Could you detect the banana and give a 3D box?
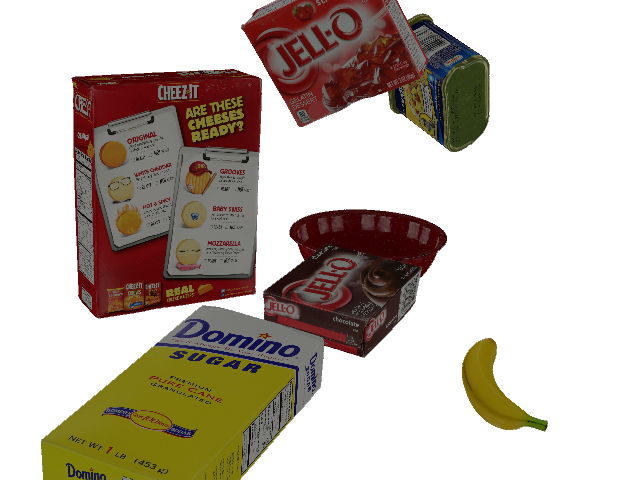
[{"bbox_3d":[0.203,0.172,1.268,0.069,0.037,0.198,10,24,-15],"label":"banana"}]

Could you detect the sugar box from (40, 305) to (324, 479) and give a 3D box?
[{"bbox_3d":[-0.074,0.100,0.635,0.093,0.048,0.176,14,30,20],"label":"sugar box"}]

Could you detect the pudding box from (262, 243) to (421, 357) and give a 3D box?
[{"bbox_3d":[0.019,0.045,0.854,0.090,0.039,0.113,15,24,23],"label":"pudding box"}]

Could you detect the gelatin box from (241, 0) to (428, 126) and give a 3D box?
[{"bbox_3d":[0.008,-0.117,0.636,0.089,0.073,0.030,-18,25,28],"label":"gelatin box"}]

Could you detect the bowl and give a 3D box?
[{"bbox_3d":[0.048,0.017,1.097,0.162,0.055,0.162,1,18,-1],"label":"bowl"}]

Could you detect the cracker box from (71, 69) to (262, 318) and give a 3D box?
[{"bbox_3d":[-0.143,-0.047,0.993,0.163,0.214,0.072,-8,20,-29],"label":"cracker box"}]

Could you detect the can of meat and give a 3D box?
[{"bbox_3d":[0.108,-0.142,0.973,0.057,0.102,0.084,-31,50,-18],"label":"can of meat"}]
